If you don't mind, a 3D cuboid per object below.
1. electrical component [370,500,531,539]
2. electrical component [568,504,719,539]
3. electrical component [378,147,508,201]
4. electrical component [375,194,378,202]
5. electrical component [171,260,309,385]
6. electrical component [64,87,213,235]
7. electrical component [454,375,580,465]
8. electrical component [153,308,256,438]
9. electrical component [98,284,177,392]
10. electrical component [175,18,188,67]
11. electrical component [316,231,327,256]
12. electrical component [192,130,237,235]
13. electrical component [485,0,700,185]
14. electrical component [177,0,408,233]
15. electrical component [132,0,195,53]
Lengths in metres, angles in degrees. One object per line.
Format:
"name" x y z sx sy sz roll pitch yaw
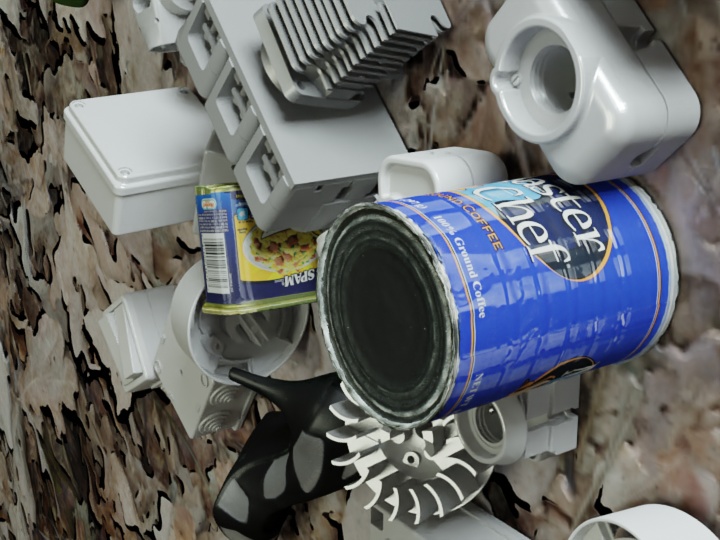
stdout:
"electrical component" 0.057 0.202 0.657 0.109 0.056 0.108 24 119 51
"electrical component" 0.138 0.165 0.520 0.099 0.064 0.099 22 118 51
"electrical component" 0.050 -0.018 0.597 0.054 0.059 0.095 17 114 52
"electrical component" 0.025 -0.022 0.651 0.046 0.040 0.040 55 140 38
"electrical component" -0.087 0.033 0.778 0.064 0.099 0.099 17 114 60
"electrical component" -0.162 -0.087 0.841 0.108 0.109 0.056 50 140 35
"electrical component" 0.085 0.077 0.578 0.048 0.055 0.066 21 117 51
"electrical component" -0.129 0.081 0.897 0.099 0.048 0.099 56 140 29
"electrical component" -0.191 0.069 0.973 0.062 0.061 0.096 -31 74 55
"electrical component" -0.108 -0.176 0.793 0.062 0.043 0.043 -36 70 53
"electrical component" 0.000 0.000 0.688 0.045 0.045 0.055 -37 69 54
"electrical component" -0.094 -0.048 0.770 0.083 0.047 0.075 108 177 -45
"electrical component" 0.103 -0.089 0.498 0.053 0.059 0.095 -51 58 49
"electrical component" -0.045 -0.104 0.681 0.061 0.089 0.150 -49 60 50
"electrical component" -0.142 -0.214 0.830 0.079 0.043 0.077 -4 97 56
